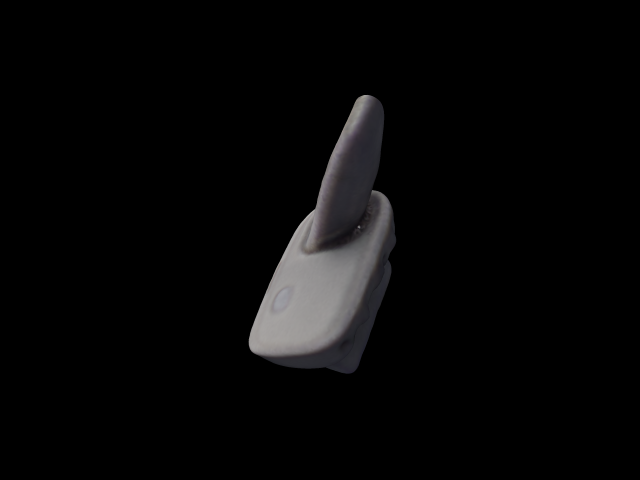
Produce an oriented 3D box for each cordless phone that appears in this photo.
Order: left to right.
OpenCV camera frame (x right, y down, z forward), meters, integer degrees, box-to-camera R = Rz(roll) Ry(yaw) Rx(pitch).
[{"bbox_3d":[0.004,0.001,0.400,0.094,0.185,0.147,14,58,9],"label":"cordless phone"}]
